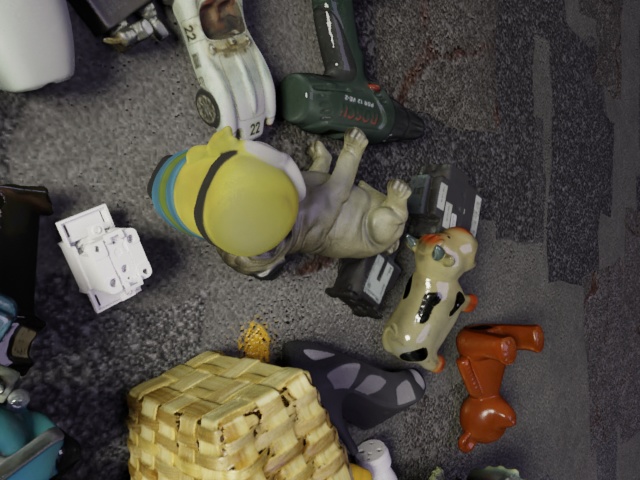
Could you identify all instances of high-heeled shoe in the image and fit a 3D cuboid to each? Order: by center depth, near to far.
[{"bbox_3d":[0.046,0.164,0.672,0.145,0.086,0.248,58,27,10],"label":"high-heeled shoe"}]

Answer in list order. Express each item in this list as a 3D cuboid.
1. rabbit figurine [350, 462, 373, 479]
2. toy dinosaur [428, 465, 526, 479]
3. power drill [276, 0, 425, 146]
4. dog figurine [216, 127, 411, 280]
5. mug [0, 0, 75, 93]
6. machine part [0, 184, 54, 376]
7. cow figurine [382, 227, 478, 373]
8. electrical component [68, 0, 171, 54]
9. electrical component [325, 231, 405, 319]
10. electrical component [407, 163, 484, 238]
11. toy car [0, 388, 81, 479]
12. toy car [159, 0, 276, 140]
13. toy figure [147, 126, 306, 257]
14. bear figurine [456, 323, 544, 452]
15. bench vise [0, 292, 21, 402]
[{"bbox_3d":[0.030,0.322,0.567,0.121,0.173,0.162,45,57,-40],"label":"rabbit figurine"},{"bbox_3d":[0.235,0.469,0.759,0.131,0.192,0.404,-29,110,-39],"label":"toy dinosaur"},{"bbox_3d":[0.043,-0.217,0.642,0.232,0.086,0.207,-12,107,-41],"label":"power drill"},{"bbox_3d":[-0.004,-0.003,0.574,0.172,0.121,0.190,46,64,-10],"label":"dog figurine"},{"bbox_3d":[-0.224,-0.155,0.370,0.109,0.081,0.107,-42,129,-42],"label":"mug"},{"bbox_3d":[-0.220,0.030,0.389,0.039,0.084,0.139,1,80,-12],"label":"machine part"},{"bbox_3d":[0.145,0.071,0.715,0.127,0.086,0.195,25,94,-39],"label":"cow figurine"},{"bbox_3d":[-0.173,-0.203,0.442,0.078,0.045,0.102,-46,121,-32],"label":"electrical component"},{"bbox_3d":[0.063,0.032,0.678,0.074,0.048,0.119,37,65,-39],"label":"electrical component"},{"bbox_3d":[0.180,-0.046,0.786,0.134,0.058,0.115,25,72,-42],"label":"electrical component"},{"bbox_3d":[-0.233,0.148,0.344,0.103,0.161,0.109,48,45,7],"label":"toy car"},{"bbox_3d":[-0.097,-0.192,0.510,0.073,0.056,0.201,-34,113,-39],"label":"toy car"},{"bbox_3d":[-0.083,-0.034,0.441,0.082,0.180,0.089,15,83,-42],"label":"toy figure"},{"bbox_3d":[0.273,0.233,0.839,0.120,0.132,0.195,-3,87,-37],"label":"bear figurine"},{"bbox_3d":[-0.268,0.008,0.287,0.240,0.129,0.223,34,74,-21],"label":"bench vise"}]
